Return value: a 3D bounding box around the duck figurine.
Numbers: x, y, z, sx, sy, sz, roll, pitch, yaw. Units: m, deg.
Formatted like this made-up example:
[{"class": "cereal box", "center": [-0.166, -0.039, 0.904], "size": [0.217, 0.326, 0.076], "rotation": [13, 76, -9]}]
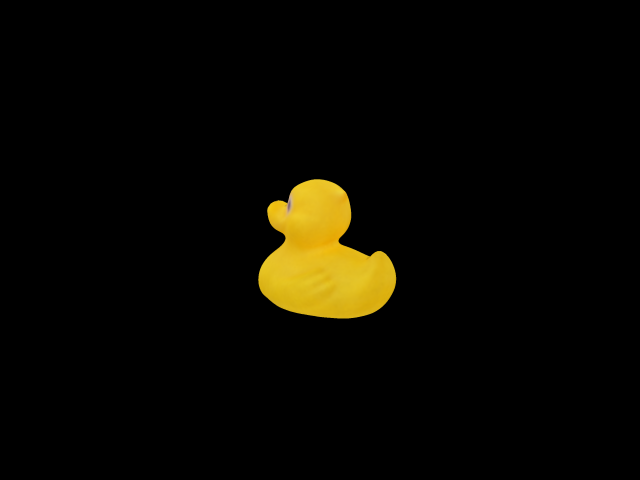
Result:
[{"class": "duck figurine", "center": [0.004, 0.001, 0.400], "size": [0.104, 0.086, 0.078], "rotation": [12, 23, 31]}]
